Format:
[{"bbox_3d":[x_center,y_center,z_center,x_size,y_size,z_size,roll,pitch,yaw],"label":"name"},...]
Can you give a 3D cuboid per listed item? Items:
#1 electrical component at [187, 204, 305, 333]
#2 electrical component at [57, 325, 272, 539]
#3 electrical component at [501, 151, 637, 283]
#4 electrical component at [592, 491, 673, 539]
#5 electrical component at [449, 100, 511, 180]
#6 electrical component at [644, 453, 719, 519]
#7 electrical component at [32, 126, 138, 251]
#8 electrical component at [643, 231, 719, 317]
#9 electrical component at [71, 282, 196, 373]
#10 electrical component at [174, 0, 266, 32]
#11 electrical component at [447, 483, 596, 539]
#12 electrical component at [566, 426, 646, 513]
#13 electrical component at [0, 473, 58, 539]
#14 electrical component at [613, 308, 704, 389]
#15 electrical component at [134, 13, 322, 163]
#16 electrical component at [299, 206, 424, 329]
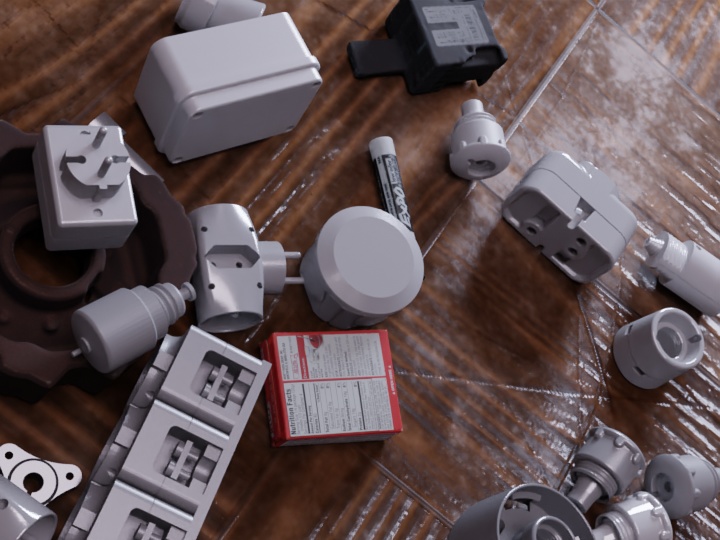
[{"bbox_3d":[-0.075,-0.001,0.728,0.079,0.043,0.077,-1,69,-26],"label":"electrical component"},{"bbox_3d":[-0.120,0.116,0.629,0.062,0.089,0.150,29,59,-11],"label":"electrical component"},{"bbox_3d":[0.169,-0.045,0.855,0.095,0.054,0.059,42,57,-3],"label":"electrical component"},{"bbox_3d":[0.188,0.188,0.768,0.062,0.048,0.048,-11,73,-21],"label":"electrical component"},{"bbox_3d":[0.092,-0.106,0.853,0.048,0.048,0.062,8,58,-22],"label":"electrical component"},{"bbox_3d":[0.249,0.160,0.809,0.062,0.048,0.048,0,68,-32],"label":"electrical component"},{"bbox_3d":[-0.158,-0.056,0.630,0.047,0.077,0.065,-4,70,-29],"label":"electrical component"},{"bbox_3d":[0.269,-0.001,0.888,0.081,0.043,0.043,34,58,-8],"label":"electrical component"},{"bbox_3d":[-0.131,0.029,0.628,0.078,0.040,0.040,-30,83,-34],"label":"electrical component"},{"bbox_3d":[-0.104,-0.189,0.796,0.055,0.045,0.045,26,60,-12],"label":"electrical component"},{"bbox_3d":[0.113,0.197,0.731,0.099,0.064,0.099,20,50,-25],"label":"electrical component"},{"bbox_3d":[0.173,0.148,0.779,0.048,0.048,0.062,45,65,-1],"label":"electrical component"},{"bbox_3d":[-0.220,0.146,0.591,0.077,0.044,0.079,31,86,15],"label":"electrical component"},{"bbox_3d":[0.235,0.060,0.843,0.055,0.047,0.055,10,65,-21],"label":"electrical component"},{"bbox_3d":[-0.092,-0.127,0.755,0.113,0.078,0.057,-20,75,-30],"label":"electrical component"},{"bbox_3d":[0.000,0.000,0.758,0.080,0.051,0.080,10,65,-21],"label":"electrical component"}]
